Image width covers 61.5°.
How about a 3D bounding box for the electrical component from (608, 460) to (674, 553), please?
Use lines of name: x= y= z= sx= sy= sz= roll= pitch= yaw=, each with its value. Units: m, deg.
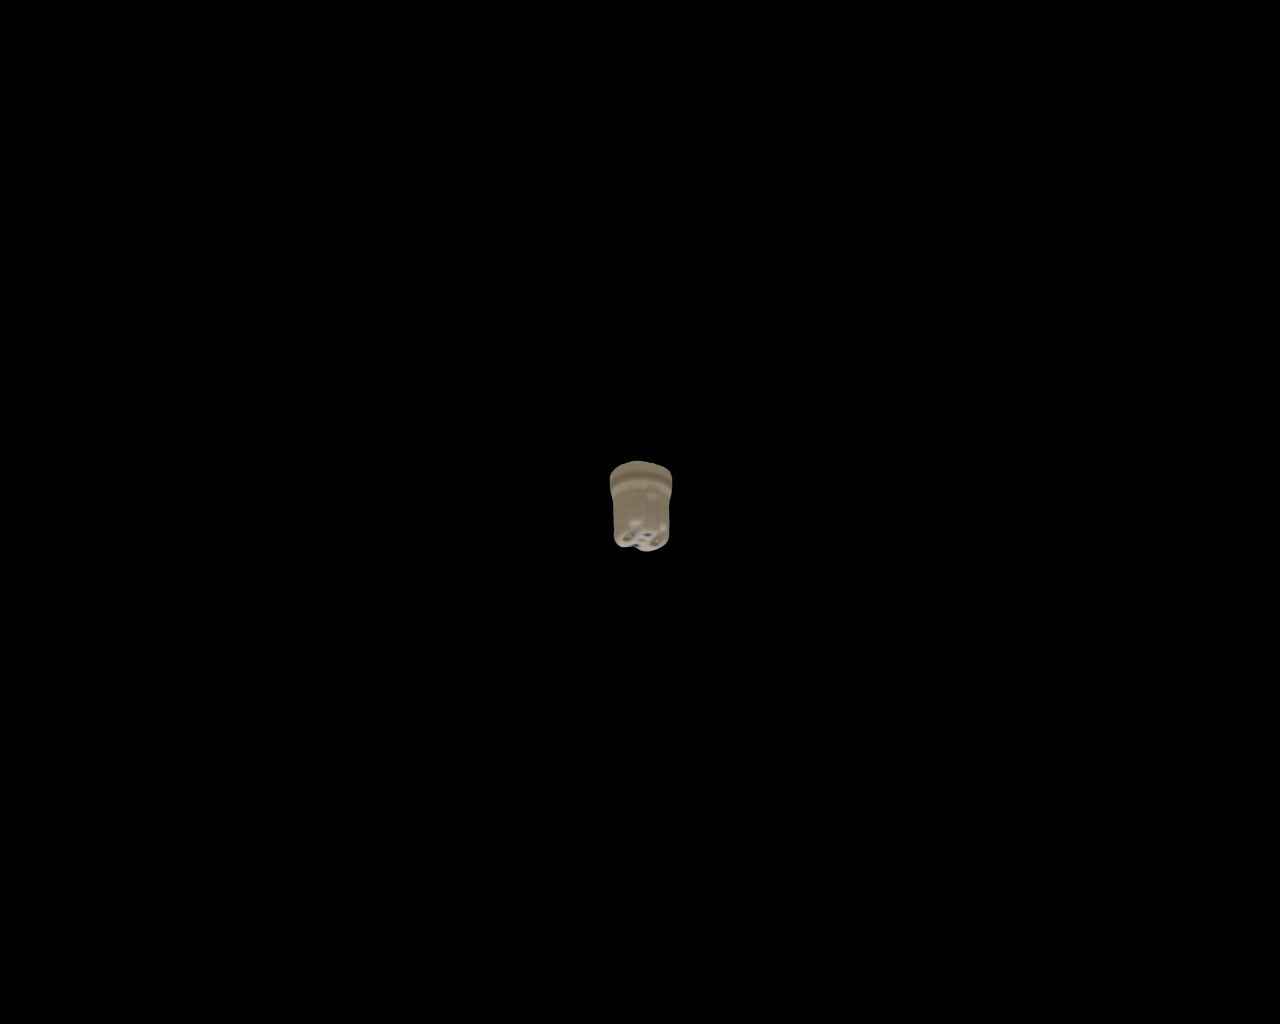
electrical component: x=0.001 y=-0.003 z=0.650 sx=0.040 sy=0.046 sz=0.040 roll=0 pitch=-25 yaw=0
